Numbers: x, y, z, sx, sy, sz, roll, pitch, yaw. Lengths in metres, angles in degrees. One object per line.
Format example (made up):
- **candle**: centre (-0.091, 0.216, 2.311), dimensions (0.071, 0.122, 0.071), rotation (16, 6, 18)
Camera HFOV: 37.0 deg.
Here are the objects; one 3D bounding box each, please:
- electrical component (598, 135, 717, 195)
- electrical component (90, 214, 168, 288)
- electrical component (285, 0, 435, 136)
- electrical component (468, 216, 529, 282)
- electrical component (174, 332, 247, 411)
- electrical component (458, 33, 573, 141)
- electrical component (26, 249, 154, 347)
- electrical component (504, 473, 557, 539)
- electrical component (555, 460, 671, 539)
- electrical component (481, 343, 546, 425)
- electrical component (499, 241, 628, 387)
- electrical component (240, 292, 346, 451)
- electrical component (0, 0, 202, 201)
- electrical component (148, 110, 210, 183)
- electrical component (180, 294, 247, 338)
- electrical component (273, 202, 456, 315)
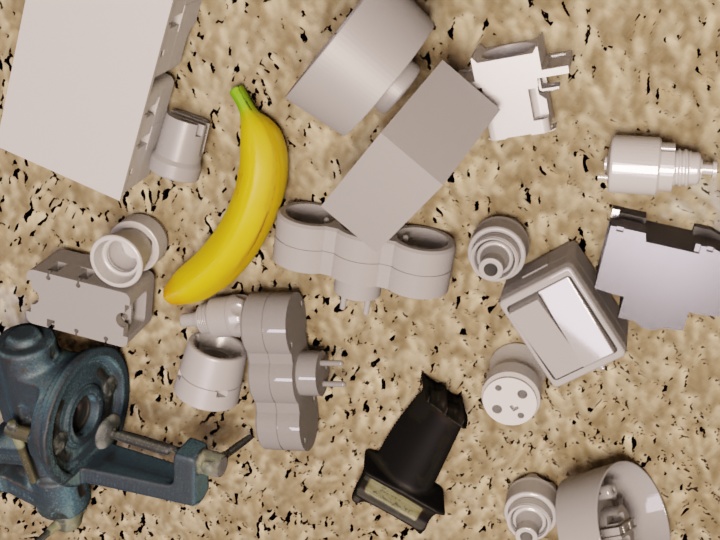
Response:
- **electrical component**: centre (0.205, -0.071, 0.741), dimensions (0.078, 0.040, 0.040), rotation (5, 114, 13)
- **electrical component**: centre (-0.184, -0.017, 0.862), dimensions (0.045, 0.055, 0.045), rotation (6, 114, 13)
- **electrical component**: centre (0.006, -0.140, 0.732), dimensions (0.060, 0.108, 0.108), rotation (38, 117, -10)
- **electrical component**: centre (0.100, -0.012, 0.783), dimensions (0.043, 0.062, 0.043), rotation (6, 114, 13)
- **electrical component**: centre (-0.122, 0.082, 0.889), dimensions (0.055, 0.055, 0.047), rotation (19, 112, 7)
- **electrical component**: centre (0.108, -0.125, 0.745), dimensions (0.081, 0.042, 0.063), rotation (-7, 114, 19)
- **electrical component**: centre (-0.220, 0.020, 0.888), dimensions (0.089, 0.055, 0.050), rotation (14, 115, 9)
- **electrical component**: centre (0.137, 0.195, 0.861), dimensions (0.043, 0.062, 0.043), rotation (6, 114, 13)
- **electrical component**: centre (0.194, 0.200, 0.831), dimensions (0.064, 0.099, 0.099), rotation (-18, 107, 28)
- **electrical component**: centre (0.118, 0.087, 0.824), dimensions (0.045, 0.055, 0.045), rotation (6, 114, 13)
- **electrical component**: centre (0.154, 0.039, 0.791), dimensions (0.062, 0.061, 0.096), rotation (-30, 102, 24)
- **electrical component**: centre (-0.048, 0.083, 0.869), dimensions (0.074, 0.052, 0.138), rotation (0, 112, 15)
- **electrical component**: centre (-0.191, -0.162, 0.800), dimensions (0.105, 0.060, 0.186), rotation (24, 117, 4)
- **electrical component**: centre (-0.138, -0.095, 0.825), dimensions (0.040, 0.040, 0.046), rotation (21, 109, 6)
- **electrical component**: centre (-0.118, 0.039, 0.880), dimensions (0.061, 0.035, 0.035), rotation (-6, 111, 19)
- **electrical component**: centre (0.000, 0.000, 0.821), dimensions (0.138, 0.052, 0.073), rotation (13, 115, 10)
